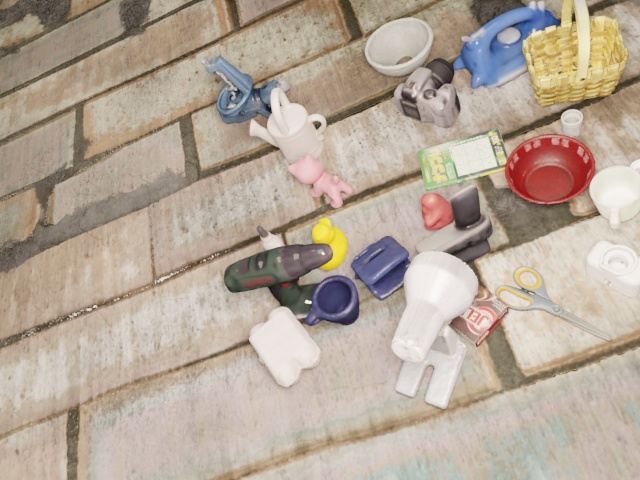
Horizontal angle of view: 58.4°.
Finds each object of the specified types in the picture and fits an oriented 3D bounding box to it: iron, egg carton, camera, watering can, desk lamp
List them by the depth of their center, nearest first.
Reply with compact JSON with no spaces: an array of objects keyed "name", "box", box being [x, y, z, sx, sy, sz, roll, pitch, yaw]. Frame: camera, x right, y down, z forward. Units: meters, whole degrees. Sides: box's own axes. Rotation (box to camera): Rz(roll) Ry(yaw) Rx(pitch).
[{"name":"desk lamp","box":[0.186,0.150,0.955,0.117,0.214,0.203,13,67,28]},{"name":"egg carton","box":[-0.070,0.207,1.114,0.107,0.070,0.150,-41,55,-4]},{"name":"iron","box":[0.420,-0.450,1.257,0.258,0.142,0.118,-31,54,3]},{"name":"camera","box":[0.255,-0.344,1.286,0.142,0.101,0.137,28,75,32]},{"name":"watering can","box":[-0.077,-0.263,1.316,0.173,0.195,0.100,-27,55,5]}]

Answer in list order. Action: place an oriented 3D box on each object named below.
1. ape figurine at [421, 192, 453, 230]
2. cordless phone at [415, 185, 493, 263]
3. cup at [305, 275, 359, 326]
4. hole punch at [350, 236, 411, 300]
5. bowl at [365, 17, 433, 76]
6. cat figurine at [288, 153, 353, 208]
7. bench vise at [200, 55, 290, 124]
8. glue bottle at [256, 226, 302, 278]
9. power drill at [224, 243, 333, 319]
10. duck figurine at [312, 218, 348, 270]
[{"name":"ape figurine","box":[0.225,-0.064,1.139,0.076,0.092,0.078,14,68,28]},{"name":"cordless phone","box":[0.239,-0.028,1.055,0.147,0.185,0.094,-32,54,2]},{"name":"cup","box":[0.030,0.135,1.100,0.118,0.095,0.091,-41,55,-4]},{"name":"hole punch","box":[0.117,0.046,1.119,0.108,0.091,0.100,-38,54,-2]},{"name":"bowl","box":[0.197,-0.454,1.391,0.167,0.075,0.167,-10,58,17]},{"name":"cat figurine","box":[-0.003,-0.141,1.261,0.127,0.118,0.067,26,73,32]},{"name":"bench vise","box":[-0.186,-0.389,1.418,0.207,0.220,0.121,-21,55,9]},{"name":"glue bottle","box":[-0.088,0.019,1.167,0.037,0.174,0.078,-40,54,-4]},{"name":"power drill","box":[-0.055,0.077,1.098,0.229,0.209,0.075,-10,58,17]},{"name":"duck figurine","box":[0.011,0.004,1.190,0.077,0.086,0.104,-4,60,20]}]
